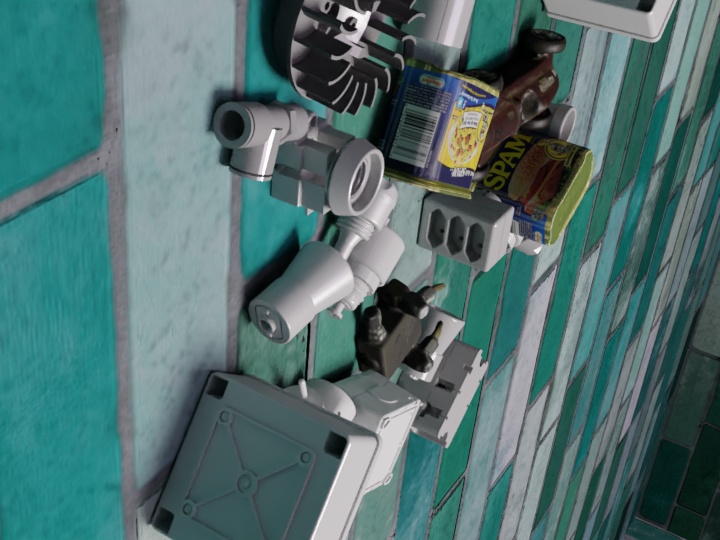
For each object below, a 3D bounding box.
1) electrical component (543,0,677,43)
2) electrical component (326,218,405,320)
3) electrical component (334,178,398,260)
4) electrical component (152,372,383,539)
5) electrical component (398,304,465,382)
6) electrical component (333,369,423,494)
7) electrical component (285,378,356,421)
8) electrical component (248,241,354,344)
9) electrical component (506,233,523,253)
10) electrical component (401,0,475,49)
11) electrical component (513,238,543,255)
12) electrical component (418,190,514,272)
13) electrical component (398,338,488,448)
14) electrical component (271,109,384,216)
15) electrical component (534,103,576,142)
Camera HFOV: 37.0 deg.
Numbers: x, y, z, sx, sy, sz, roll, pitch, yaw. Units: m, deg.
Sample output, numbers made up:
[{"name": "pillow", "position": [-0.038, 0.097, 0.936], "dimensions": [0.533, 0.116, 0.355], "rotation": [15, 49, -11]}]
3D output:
[{"name": "electrical component", "position": [0.227, -0.267, 0.939], "dimensions": [0.108, 0.109, 0.056], "rotation": [-65, 155, -7]}, {"name": "electrical component", "position": [0.000, 0.000, 0.763], "dimensions": [0.078, 0.040, 0.040], "rotation": [-59, 155, -20]}, {"name": "electrical component", "position": [0.000, -0.036, 0.738], "dimensions": [0.061, 0.035, 0.035], "rotation": [-62, 156, -9]}, {"name": "electrical component", "position": [-0.057, 0.132, 0.667], "dimensions": [0.056, 0.109, 0.108], "rotation": [22, 90, -64]}, {"name": "electrical component", "position": [0.059, 0.065, 0.951], "dimensions": [0.065, 0.044, 0.044], "rotation": [-65, 157, 4]}, {"name": "electrical component", "position": [-0.005, 0.133, 0.848], "dimensions": [0.062, 0.061, 0.096], "rotation": [-13, 129, -57]}, {"name": "electrical component", "position": [-0.042, 0.108, 0.760], "dimensions": [0.077, 0.043, 0.079], "rotation": [-52, 152, -33]}, {"name": "electrical component", "position": [-0.040, 0.017, 0.691], "dimensions": [0.065, 0.044, 0.044], "rotation": [-43, 147, -36]}, {"name": "electrical component", "position": [0.133, -0.036, 1.019], "dimensions": [0.062, 0.043, 0.043], "rotation": [-57, 154, -22]}, {"name": "electrical component", "position": [0.058, -0.193, 0.717], "dimensions": [0.043, 0.043, 0.081], "rotation": [-15, 123, -62]}, {"name": "electrical component", "position": [0.166, -0.041, 1.086], "dimensions": [0.043, 0.043, 0.081], "rotation": [-68, 157, 0]}, {"name": "electrical component", "position": [0.097, -0.044, 0.904], "dimensions": [0.077, 0.066, 0.047], "rotation": [-39, 143, -49]}, {"name": "electrical component", "position": [0.071, 0.108, 0.993], "dimensions": [0.089, 0.056, 0.050], "rotation": [-62, 156, -14]}, {"name": "electrical component", "position": [-0.019, -0.061, 0.647], "dimensions": [0.048, 0.055, 0.066], "rotation": [-40, 145, -48]}, {"name": "electrical component", "position": [0.175, -0.141, 1.015], "dimensions": [0.040, 0.046, 0.040], "rotation": [-47, 149, -40]}]
